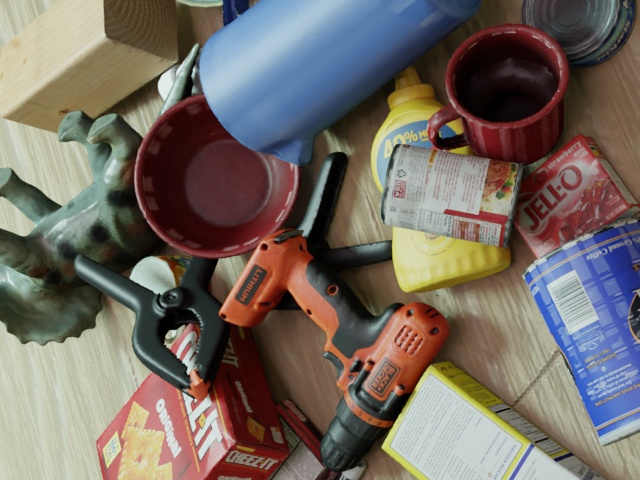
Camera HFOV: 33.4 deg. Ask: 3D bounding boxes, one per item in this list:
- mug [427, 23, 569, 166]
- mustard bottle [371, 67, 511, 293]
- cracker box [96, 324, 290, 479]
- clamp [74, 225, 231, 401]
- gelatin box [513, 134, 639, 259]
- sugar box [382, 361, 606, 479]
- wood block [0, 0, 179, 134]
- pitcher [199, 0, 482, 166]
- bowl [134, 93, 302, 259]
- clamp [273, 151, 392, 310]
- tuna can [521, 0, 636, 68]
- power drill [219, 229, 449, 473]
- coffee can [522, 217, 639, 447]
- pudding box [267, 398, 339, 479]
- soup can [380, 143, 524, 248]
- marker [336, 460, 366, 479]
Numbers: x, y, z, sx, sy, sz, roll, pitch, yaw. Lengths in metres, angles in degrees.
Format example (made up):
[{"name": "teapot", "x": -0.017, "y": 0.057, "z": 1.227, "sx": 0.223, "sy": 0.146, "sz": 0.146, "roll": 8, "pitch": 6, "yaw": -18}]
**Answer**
[{"name": "mug", "x": 0.140, "y": -0.104, "z": 0.843, "sx": 0.117, "sy": 0.081, "sz": 0.093, "roll": -28, "pitch": 63, "yaw": 2}, {"name": "mustard bottle", "x": 0.095, "y": -0.056, "z": 0.915, "sx": 0.096, "sy": 0.058, "sz": 0.191, "roll": -18, "pitch": 78, "yaw": 27}, {"name": "cracker box", "x": -0.133, "y": 0.203, "z": 1.049, "sx": 0.214, "sy": 0.072, "sz": 0.164, "roll": -51, "pitch": 41, "yaw": 27}, {"name": "clamp", "x": -0.132, "y": 0.058, "z": 1.024, "sx": 0.164, "sy": 0.036, "sz": 0.210, "roll": -25, "pitch": 51, "yaw": -10}, {"name": "gelatin box", "x": 0.198, "y": -0.029, "z": 0.854, "sx": 0.089, "sy": 0.030, "sz": 0.073, "roll": -41, "pitch": 66, "yaw": 29}, {"name": "sugar box", "x": 0.144, "y": 0.188, "z": 0.887, "sx": 0.176, "sy": 0.048, "sz": 0.093, "roll": 37, "pitch": 111, "yaw": 28}, {"name": "wood block", "x": -0.249, "y": -0.196, "z": 1.132, "sx": 0.207, "sy": 0.090, "sz": 0.090, "roll": -24, "pitch": 63, "yaw": 41}, {"name": "pitcher", "x": 0.012, "y": -0.188, "z": 0.908, "sx": 0.243, "sy": 0.149, "sz": 0.145, "roll": -30, "pitch": 33, "yaw": 42}, {"name": "bowl", "x": -0.095, "y": -0.059, "z": 1.036, "sx": 0.162, "sy": 0.055, "sz": 0.162, "roll": -1, "pitch": 84, "yaw": 6}, {"name": "clamp", "x": -0.007, "y": 0.001, "z": 1.006, "sx": 0.172, "sy": 0.039, "sz": 0.120, "roll": -35, "pitch": 60, "yaw": 28}, {"name": "tuna can", "x": 0.204, "y": -0.182, "z": 0.848, "sx": 0.086, "sy": 0.033, "sz": 0.086, "roll": -1, "pitch": 89, "yaw": 36}, {"name": "power drill", "x": 0.002, "y": 0.094, "z": 0.958, "sx": 0.188, "sy": 0.057, "sz": 0.185, "roll": 37, "pitch": 112, "yaw": 15}, {"name": "coffee can", "x": 0.226, "y": 0.068, "z": 0.789, "sx": 0.103, "sy": 0.102, "sz": 0.140, "roll": -33, "pitch": 71, "yaw": 32}, {"name": "pudding box", "x": -0.039, "y": 0.224, "z": 1.029, "sx": 0.090, "sy": 0.039, "sz": 0.114, "roll": 46, "pitch": 113, "yaw": 30}, {"name": "soup can", "x": 0.104, "y": -0.036, "z": 0.842, "sx": 0.102, "sy": 0.068, "sz": 0.068, "roll": 11, "pitch": 97, "yaw": 12}, {"name": "marker", "x": 0.009, "y": 0.256, "z": 1.004, "sx": 0.020, "sy": 0.020, "sz": 0.121, "roll": 38, "pitch": 111, "yaw": 31}]
